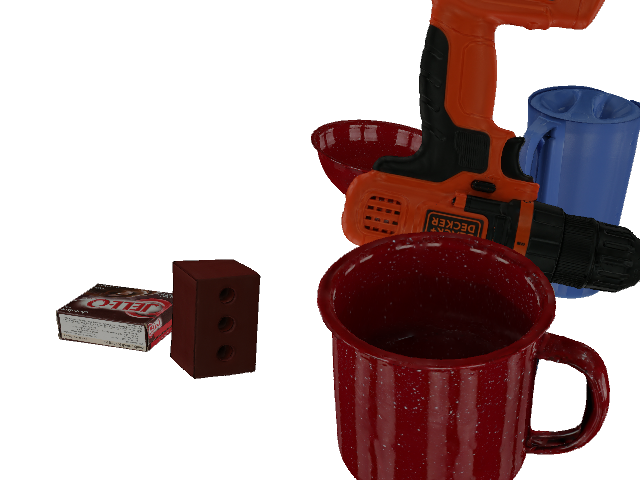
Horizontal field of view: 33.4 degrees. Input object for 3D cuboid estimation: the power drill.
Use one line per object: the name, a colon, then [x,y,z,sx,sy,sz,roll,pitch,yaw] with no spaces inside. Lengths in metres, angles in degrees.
power drill: [0.116,-0.069,0.633,0.184,0.188,0.057,11,5,3]

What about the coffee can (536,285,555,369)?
coffee can: [0.143,0.099,0.946,0.103,0.140,0.103,6,23,-3]

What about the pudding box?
pudding box: [-0.219,0.084,1.174,0.114,0.039,0.090,4,18,19]

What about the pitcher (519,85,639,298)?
pitcher: [0.297,-0.054,1.282,0.149,0.243,0.145,2,26,2]

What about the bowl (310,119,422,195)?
bowl: [0.066,-0.083,1.204,0.162,0.055,0.162,6,27,-3]

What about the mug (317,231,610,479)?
mug: [0.058,0.056,0.435,0.117,0.081,0.093,8,33,17]

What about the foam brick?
foam brick: [-0.080,0.057,0.804,0.052,0.078,0.051,-4,13,-27]
